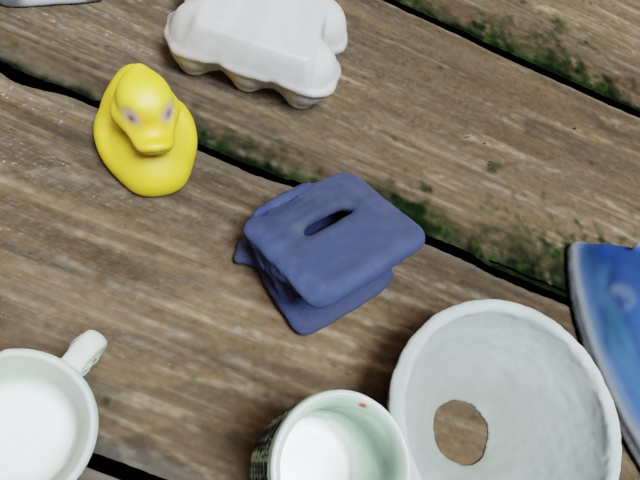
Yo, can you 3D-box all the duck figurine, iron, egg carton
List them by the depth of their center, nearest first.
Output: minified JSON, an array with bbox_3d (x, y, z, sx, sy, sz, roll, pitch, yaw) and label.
[{"bbox_3d":[-0.131,-0.095,0.427,0.078,0.086,0.104,-12,71,-19],"label":"duck figurine"},{"bbox_3d":[0.296,0.091,0.429,0.119,0.141,0.258,-20,74,-21],"label":"iron"},{"bbox_3d":[-0.051,-0.178,0.493,0.150,0.069,0.107,15,64,-8],"label":"egg carton"}]

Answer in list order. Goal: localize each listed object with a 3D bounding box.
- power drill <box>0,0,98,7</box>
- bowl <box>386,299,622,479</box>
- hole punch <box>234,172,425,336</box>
[{"bbox_3d":[-0.212,-0.276,0.415,0.230,0.208,0.075,-13,71,-19],"label":"power drill"},{"bbox_3d":[0.116,0.130,0.401,0.168,0.074,0.167,6,66,-12],"label":"bowl"},{"bbox_3d":[0.004,0.001,0.418,0.109,0.091,0.101,-30,77,-24],"label":"hole punch"}]
